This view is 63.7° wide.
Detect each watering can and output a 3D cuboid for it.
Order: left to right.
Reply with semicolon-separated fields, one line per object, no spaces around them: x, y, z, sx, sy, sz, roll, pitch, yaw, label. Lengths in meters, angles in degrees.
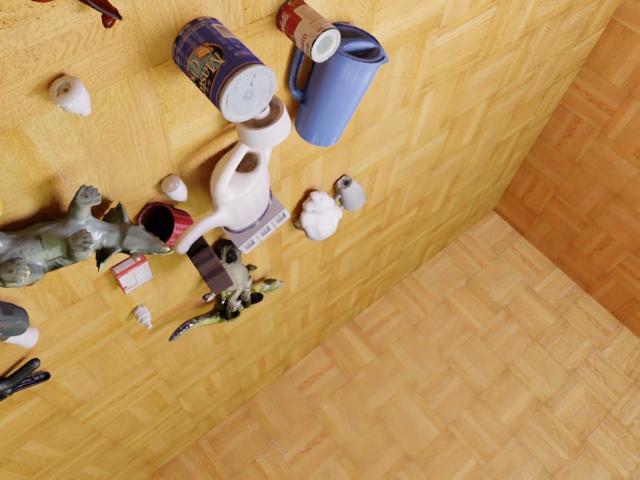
-0.186;-0.083;1.071;0.354;0.104;0.220;-61;167;-25;watering can

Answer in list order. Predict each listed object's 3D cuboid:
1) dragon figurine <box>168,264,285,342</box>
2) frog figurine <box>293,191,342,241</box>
-0.277;0.212;1.562;0.415;0.123;0.238;-30;163;-26;dragon figurine
0.005;-0.075;1.488;0.138;0.125;0.156;-6;154;-27;frog figurine
